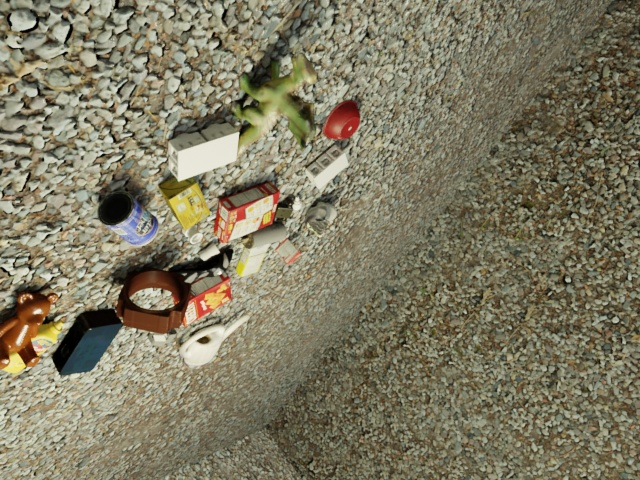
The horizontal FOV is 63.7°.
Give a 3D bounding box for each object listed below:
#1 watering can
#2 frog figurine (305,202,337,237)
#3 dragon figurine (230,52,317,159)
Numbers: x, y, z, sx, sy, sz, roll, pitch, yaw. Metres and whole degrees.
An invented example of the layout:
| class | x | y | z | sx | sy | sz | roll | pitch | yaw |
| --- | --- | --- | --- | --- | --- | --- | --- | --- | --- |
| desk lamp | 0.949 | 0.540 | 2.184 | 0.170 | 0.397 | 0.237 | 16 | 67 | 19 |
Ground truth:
| class | x | y | z | sx | sy | sz | roll | pitch | yaw |
| --- | --- | --- | --- | --- | --- | --- | --- | --- | --- |
| watering can | -0.464 | 0.438 | 2.231 | 0.350 | 0.105 | 0.220 | -16 | 144 | -47 |
| frog figurine | 0.007 | -0.108 | 2.146 | 0.134 | 0.123 | 0.163 | 92 | 12 | -46 |
| dragon figurine | -0.116 | -0.332 | 1.405 | 0.123 | 0.245 | 0.401 | -25 | 147 | -44 |
